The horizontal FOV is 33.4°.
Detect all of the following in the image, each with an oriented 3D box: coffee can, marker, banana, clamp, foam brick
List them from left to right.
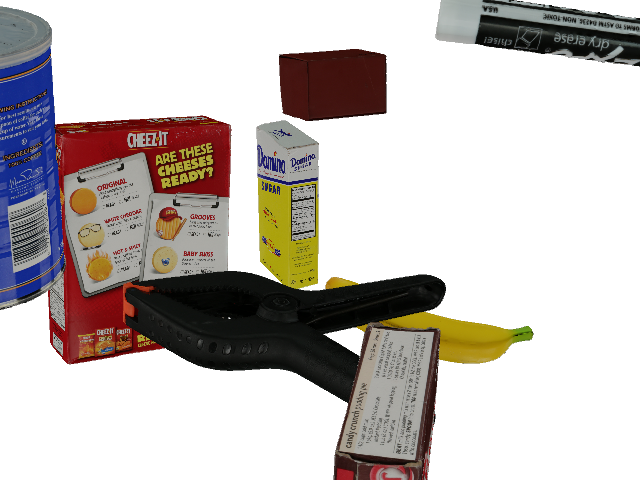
[{"bbox_3d":[-0.193,-0.046,0.576,0.103,0.140,0.103,2,27,-1],"label":"coffee can"},{"bbox_3d":[-0.019,0.050,0.674,0.210,0.036,0.164,11,26,12],"label":"clamp"},{"bbox_3d":[0.011,-0.132,0.903,0.078,0.051,0.053,-9,19,-26],"label":"foam brick"},{"bbox_3d":[0.079,0.072,0.927,0.198,0.037,0.069,15,14,26],"label":"banana"},{"bbox_3d":[0.104,-0.076,0.399,0.121,0.020,0.020,9,1,5],"label":"marker"}]

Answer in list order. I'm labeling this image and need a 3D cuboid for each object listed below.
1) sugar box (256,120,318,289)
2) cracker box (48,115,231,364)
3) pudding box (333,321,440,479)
[{"bbox_3d":[-0.039,-0.041,1.233,0.048,0.176,0.093,-14,27,-22],"label":"sugar box"},{"bbox_3d":[-0.171,-0.005,1.001,0.163,0.214,0.072,-7,18,-30],"label":"cracker box"},{"bbox_3d":[0.028,0.100,0.465,0.039,0.090,0.113,6,24,5],"label":"pudding box"}]
